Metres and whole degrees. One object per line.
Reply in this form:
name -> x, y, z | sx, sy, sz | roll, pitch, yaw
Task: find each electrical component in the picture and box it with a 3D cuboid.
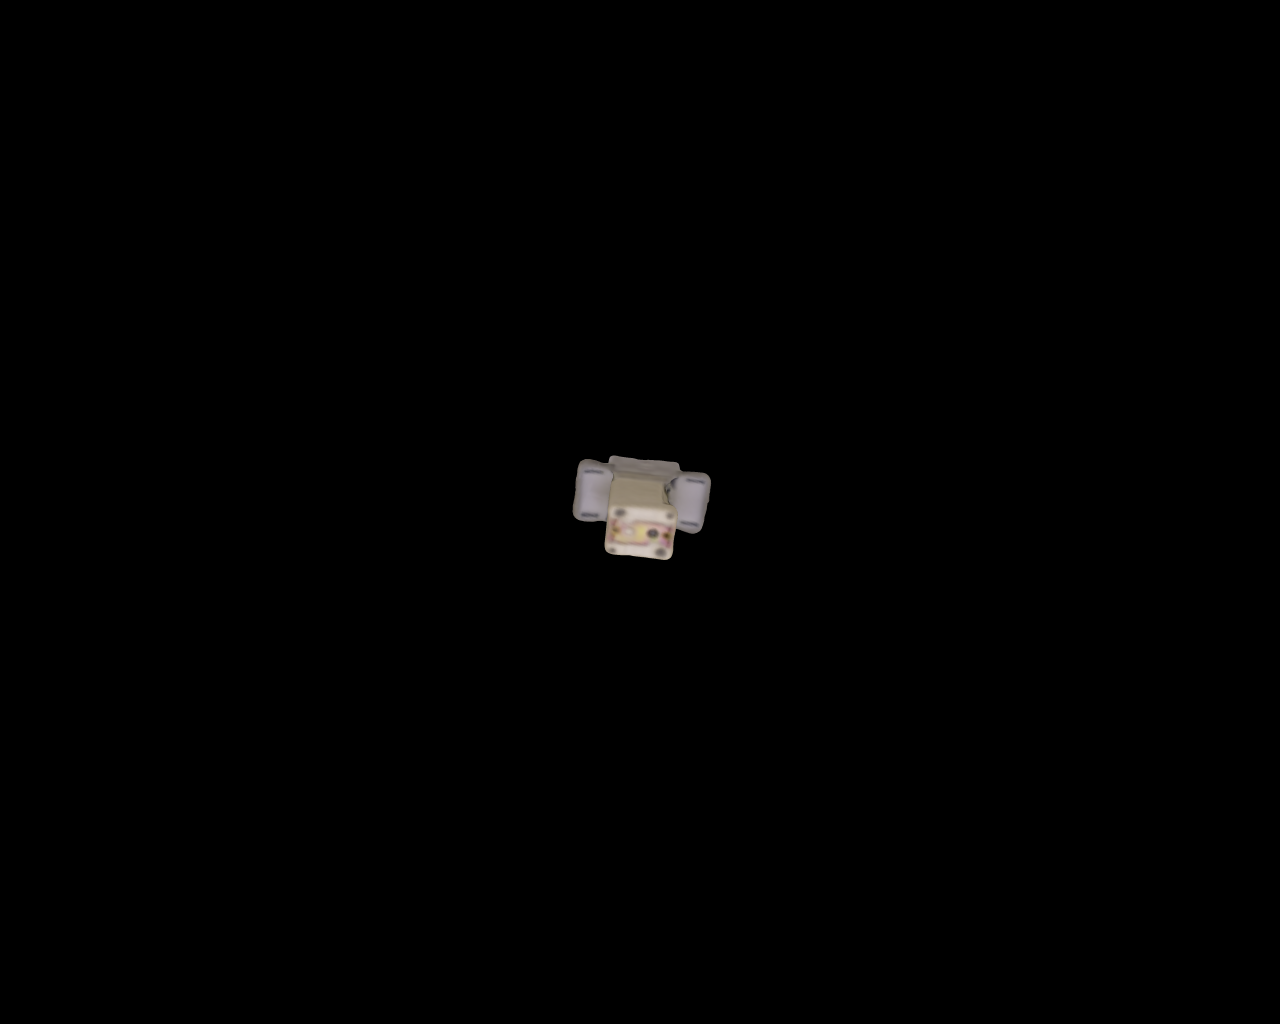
electrical component -> 0.001, -0.003, 0.650 | 0.081, 0.042, 0.064 | 5, 31, -3
